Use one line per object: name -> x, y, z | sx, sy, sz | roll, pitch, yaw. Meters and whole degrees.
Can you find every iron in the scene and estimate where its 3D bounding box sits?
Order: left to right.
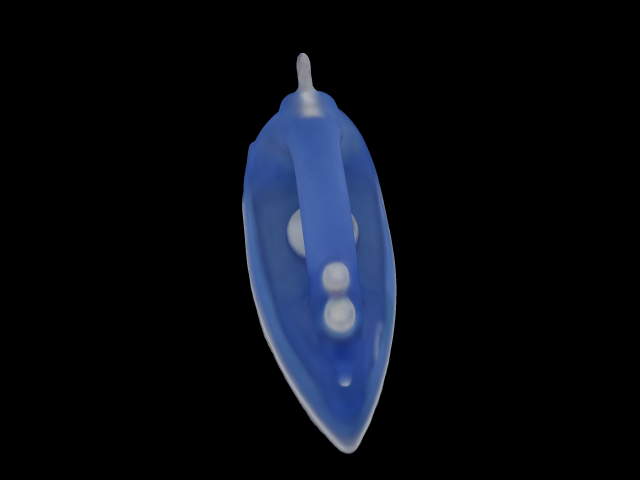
iron -> 0.004, 0.001, 0.400 | 0.118, 0.141, 0.258 | -7, 58, -4
